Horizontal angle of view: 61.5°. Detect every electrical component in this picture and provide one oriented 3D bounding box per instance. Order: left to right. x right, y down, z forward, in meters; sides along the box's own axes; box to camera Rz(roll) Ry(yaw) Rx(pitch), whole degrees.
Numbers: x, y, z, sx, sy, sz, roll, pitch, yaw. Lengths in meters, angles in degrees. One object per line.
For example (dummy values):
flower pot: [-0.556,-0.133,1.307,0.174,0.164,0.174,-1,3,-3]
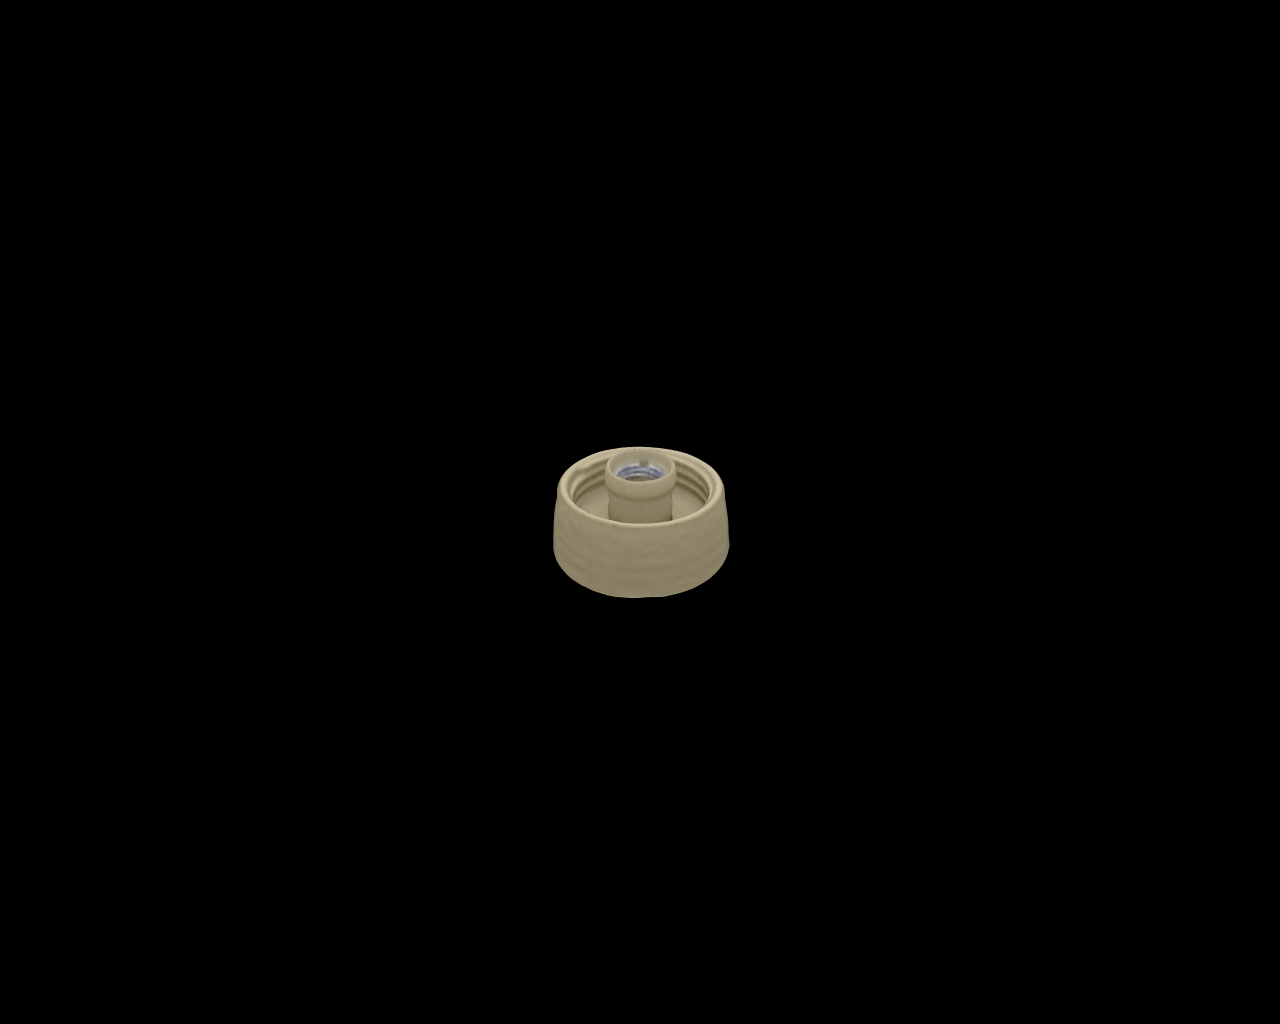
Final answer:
electrical component: [0.001,-0.003,0.650,0.108,0.060,0.108,0,31,0]
